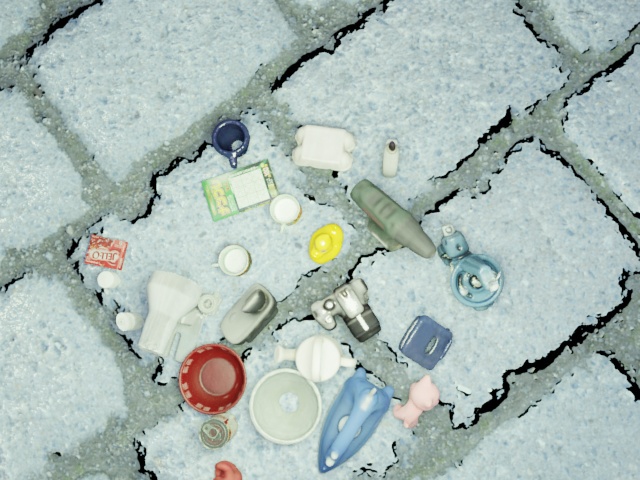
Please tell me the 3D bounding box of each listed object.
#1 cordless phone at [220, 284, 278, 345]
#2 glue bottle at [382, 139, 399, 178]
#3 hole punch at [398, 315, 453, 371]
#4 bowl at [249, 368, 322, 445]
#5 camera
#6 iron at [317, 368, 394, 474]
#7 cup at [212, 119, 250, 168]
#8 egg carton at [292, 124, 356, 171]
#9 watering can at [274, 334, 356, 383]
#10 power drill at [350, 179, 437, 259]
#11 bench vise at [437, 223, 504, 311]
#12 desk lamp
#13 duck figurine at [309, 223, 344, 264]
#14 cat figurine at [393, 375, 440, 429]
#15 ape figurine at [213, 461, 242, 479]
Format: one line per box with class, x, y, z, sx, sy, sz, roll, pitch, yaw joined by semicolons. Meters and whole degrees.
cordless phone;-0.171;0.169;1.294;0.094;0.185;0.147;38;87;8
glue bottle;0.164;-0.199;1.326;0.037;0.173;0.078;2;82;5
hole punch;0.244;0.232;1.304;0.101;0.091;0.109;31;86;8
bowl;-0.075;0.377;1.316;0.167;0.075;0.167;-1;82;4
camera;0.068;0.174;1.319;0.143;0.101;0.137;-33;81;-1
iron;0.063;0.420;1.267;0.118;0.141;0.258;30;85;8
cup;-0.207;-0.224;1.394;0.091;0.095;0.118;-8;82;3
egg carton;0.010;-0.224;1.392;0.150;0.069;0.107;7;83;5
watering can;-0.011;0.264;1.266;0.173;0.194;0.101;-16;81;2
power drill;0.164;-0.035;1.286;0.229;0.208;0.075;44;87;8
bench vise;0.321;0.063;1.256;0.207;0.220;0.121;44;88;8
desk lamp;-0.332;0.178;1.290;0.118;0.213;0.203;14;84;6
duck figurine;0.012;0.005;1.353;0.077;0.086;0.104;35;86;8
cat figurine;0.220;0.364;1.275;0.067;0.118;0.128;35;86;8
ape figurine;-0.218;0.547;1.294;0.076;0.092;0.078;22;85;7
